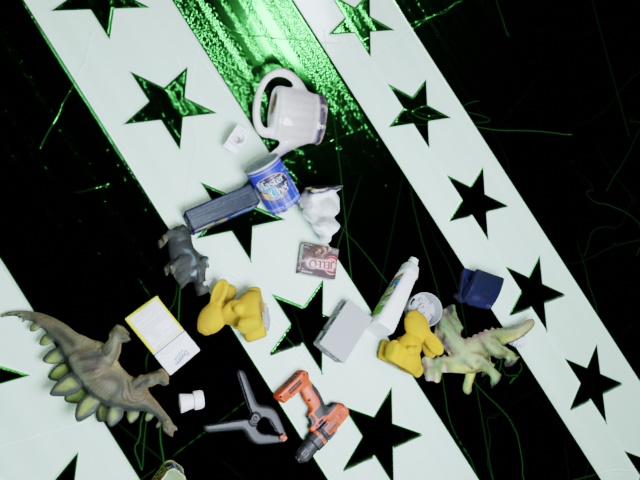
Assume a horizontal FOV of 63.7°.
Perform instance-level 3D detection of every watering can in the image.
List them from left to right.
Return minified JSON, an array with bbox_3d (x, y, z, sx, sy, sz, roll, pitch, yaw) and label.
[{"bbox_3d":[-0.091,-0.324,1.506,0.224,0.104,0.348,6,88,-21],"label":"watering can"}]

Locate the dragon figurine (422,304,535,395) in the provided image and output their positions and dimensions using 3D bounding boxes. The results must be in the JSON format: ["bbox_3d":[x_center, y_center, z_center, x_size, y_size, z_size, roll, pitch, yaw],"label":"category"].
[{"bbox_3d":[0.458,0.299,1.553,0.416,0.120,0.243,-40,85,-26],"label":"dragon figurine"}]

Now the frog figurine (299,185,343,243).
[{"bbox_3d":[0.004,-0.074,1.473,0.139,0.123,0.158,-22,113,-59],"label":"frog figurine"}]
